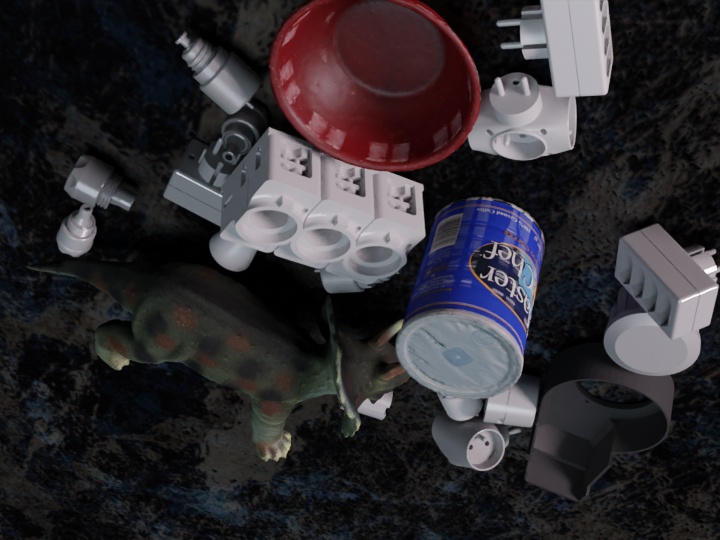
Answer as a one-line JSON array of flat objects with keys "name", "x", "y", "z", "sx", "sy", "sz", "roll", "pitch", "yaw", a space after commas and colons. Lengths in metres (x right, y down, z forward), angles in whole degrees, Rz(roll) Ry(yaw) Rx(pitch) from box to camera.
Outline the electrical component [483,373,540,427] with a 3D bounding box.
[{"name": "electrical component", "x": 0.148, "y": 0.125, "z": 1.052, "sx": 0.047, "sy": 0.055, "sz": 0.055, "roll": 10, "pitch": 137, "yaw": 5}]

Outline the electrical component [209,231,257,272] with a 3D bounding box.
[{"name": "electrical component", "x": -0.105, "y": -0.034, "z": 0.991, "sx": 0.044, "sy": 0.044, "sz": 0.065, "roll": 34, "pitch": 131, "yaw": -15}]

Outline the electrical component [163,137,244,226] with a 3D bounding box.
[{"name": "electrical component", "x": -0.124, "y": -0.086, "z": 0.938, "sx": 0.066, "sy": 0.047, "sz": 0.076, "roll": 28, "pitch": 137, "yaw": -8}]

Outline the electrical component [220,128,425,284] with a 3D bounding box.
[{"name": "electrical component", "x": -0.031, "y": -0.046, "z": 0.900, "sx": 0.150, "sy": 0.061, "sz": 0.089, "roll": 18, "pitch": 141, "yaw": -27}]

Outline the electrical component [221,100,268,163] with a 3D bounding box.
[{"name": "electrical component", "x": -0.099, "y": -0.112, "z": 0.891, "sx": 0.035, "sy": 0.061, "sz": 0.035, "roll": 10, "pitch": 136, "yaw": 9}]

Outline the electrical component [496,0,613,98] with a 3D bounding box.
[{"name": "electrical component", "x": 0.135, "y": -0.168, "z": 0.757, "sx": 0.076, "sy": 0.047, "sz": 0.083, "roll": 0, "pitch": 134, "yaw": 20}]

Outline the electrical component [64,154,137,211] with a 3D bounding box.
[{"name": "electrical component", "x": -0.238, "y": -0.076, "z": 0.994, "sx": 0.062, "sy": 0.043, "sz": 0.043, "roll": 28, "pitch": 137, "yaw": -11}]

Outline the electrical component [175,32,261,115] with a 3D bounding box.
[{"name": "electrical component", "x": -0.115, "y": -0.160, "z": 0.863, "sx": 0.078, "sy": 0.040, "sz": 0.040, "roll": 41, "pitch": 133, "yaw": -22}]

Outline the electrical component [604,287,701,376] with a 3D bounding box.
[{"name": "electrical component", "x": 0.255, "y": 0.050, "z": 0.936, "sx": 0.080, "sy": 0.051, "sz": 0.080, "roll": 11, "pitch": 137, "yaw": 10}]

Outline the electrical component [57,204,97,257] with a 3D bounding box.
[{"name": "electrical component", "x": -0.274, "y": -0.042, "z": 1.050, "sx": 0.035, "sy": 0.035, "sz": 0.061, "roll": 28, "pitch": 135, "yaw": -8}]

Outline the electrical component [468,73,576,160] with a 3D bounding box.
[{"name": "electrical component", "x": 0.119, "y": -0.120, "z": 0.805, "sx": 0.077, "sy": 0.044, "sz": 0.079, "roll": 2, "pitch": 156, "yaw": 19}]

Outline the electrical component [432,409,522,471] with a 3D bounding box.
[{"name": "electrical component", "x": 0.126, "y": 0.169, "z": 1.099, "sx": 0.079, "sy": 0.077, "sz": 0.044, "roll": -9, "pitch": 103, "yaw": -22}]

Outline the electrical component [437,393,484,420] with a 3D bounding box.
[{"name": "electrical component", "x": 0.095, "y": 0.115, "z": 1.070, "sx": 0.040, "sy": 0.040, "sz": 0.078, "roll": -6, "pitch": 132, "yaw": 26}]

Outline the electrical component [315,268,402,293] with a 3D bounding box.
[{"name": "electrical component", "x": 0.000, "y": 0.000, "z": 0.986, "sx": 0.078, "sy": 0.040, "sz": 0.040, "roll": -4, "pitch": 133, "yaw": 24}]

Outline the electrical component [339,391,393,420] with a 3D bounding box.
[{"name": "electrical component", "x": 0.007, "y": 0.133, "z": 1.123, "sx": 0.046, "sy": 0.040, "sz": 0.040, "roll": 21, "pitch": 138, "yaw": -10}]

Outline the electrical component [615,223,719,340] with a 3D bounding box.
[{"name": "electrical component", "x": 0.263, "y": 0.002, "z": 0.874, "sx": 0.076, "sy": 0.083, "sz": 0.047, "roll": -20, "pitch": 137, "yaw": -14}]
